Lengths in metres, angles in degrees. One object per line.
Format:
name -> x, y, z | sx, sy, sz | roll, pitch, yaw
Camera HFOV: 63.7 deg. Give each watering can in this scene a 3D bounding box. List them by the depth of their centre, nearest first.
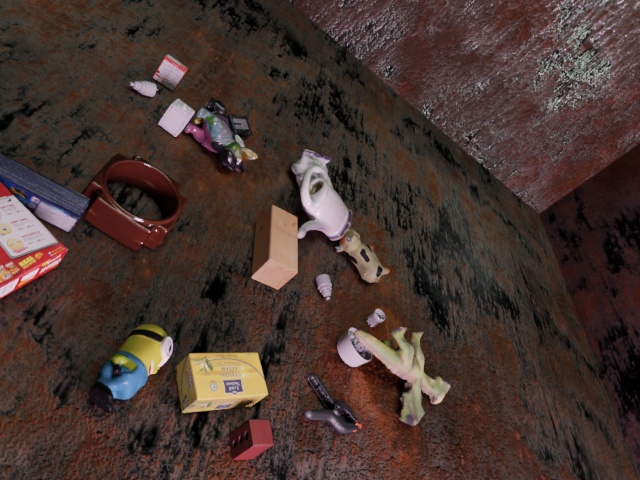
watering can -> 0.005, -0.081, 1.601 | 0.221, 0.103, 0.356 | 48, 34, -33

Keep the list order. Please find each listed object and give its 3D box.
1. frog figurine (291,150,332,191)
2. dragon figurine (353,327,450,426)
frog figurine -> -0.038, -0.216, 1.761 | 0.136, 0.122, 0.161 | 24, 74, -46
dragon figurine -> 0.231, 0.375, 1.401 | 0.408, 0.120, 0.247 | 17, 52, -45
